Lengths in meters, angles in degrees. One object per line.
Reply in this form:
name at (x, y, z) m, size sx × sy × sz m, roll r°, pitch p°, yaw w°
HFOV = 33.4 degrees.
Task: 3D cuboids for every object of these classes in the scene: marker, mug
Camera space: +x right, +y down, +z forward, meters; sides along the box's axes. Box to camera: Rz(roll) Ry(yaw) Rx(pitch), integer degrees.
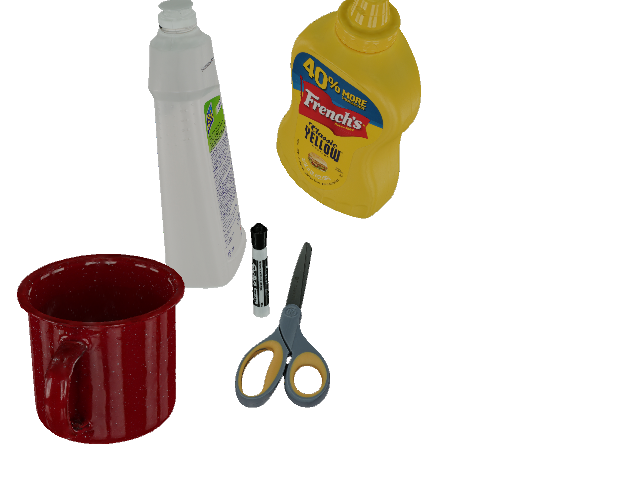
marker at (-0.069, 0.034, 1.210) m, size 0.020 × 0.121 × 0.020 m, roll 0°, pitch 33°, yaw 0°
mug at (-0.126, 0.068, 0.605) m, size 0.093 × 0.081 × 0.117 m, roll 5°, pitch 23°, yaw 6°

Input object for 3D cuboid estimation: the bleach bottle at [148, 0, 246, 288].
bleach bottle at (-0.110, -0.087, 0.930) m, size 0.068 × 0.251 × 0.102 m, roll 1°, pitch 31°, yaw 6°

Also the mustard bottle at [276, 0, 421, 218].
mustard bottle at (0.022, -0.101, 0.735) m, size 0.058 × 0.096 × 0.192 m, roll -40°, pitch -19°, yaw -29°

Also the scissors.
scissors at (-0.013, 0.084, 1.025) m, size 0.096 × 0.201 × 0.016 m, roll 19°, pitch -39°, yaw 17°
